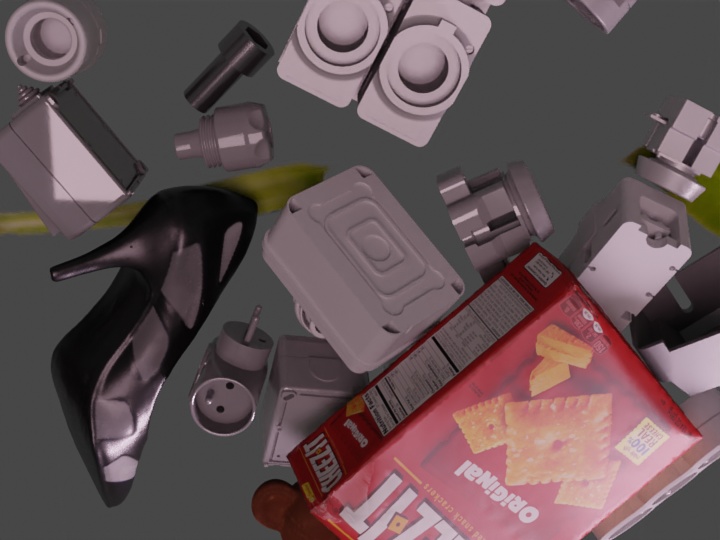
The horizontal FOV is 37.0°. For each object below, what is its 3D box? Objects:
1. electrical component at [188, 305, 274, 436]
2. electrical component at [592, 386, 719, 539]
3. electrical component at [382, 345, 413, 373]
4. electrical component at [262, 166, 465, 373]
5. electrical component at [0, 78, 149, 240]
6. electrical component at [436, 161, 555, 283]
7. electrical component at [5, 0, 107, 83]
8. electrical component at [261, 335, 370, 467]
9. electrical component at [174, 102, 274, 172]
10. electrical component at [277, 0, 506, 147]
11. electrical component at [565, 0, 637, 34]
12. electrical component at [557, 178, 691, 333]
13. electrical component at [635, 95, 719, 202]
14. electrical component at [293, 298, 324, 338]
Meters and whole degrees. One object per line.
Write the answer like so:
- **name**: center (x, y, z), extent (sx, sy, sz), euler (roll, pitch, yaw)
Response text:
- **electrical component**: center (-0.084, 0.061, 0.736), extent (0.044, 0.077, 0.079), euler (21, 109, -7)
- **electrical component**: center (0.202, 0.126, 0.771), extent (0.138, 0.052, 0.073), euler (-47, 64, 25)
- **electrical component**: center (0.040, 0.094, 0.759), extent (0.058, 0.057, 0.078), euler (19, 109, -7)
- **electrical component**: center (0.000, 0.000, 0.689), extent (0.113, 0.078, 0.057), euler (51, 142, 12)
- **electrical component**: center (-0.194, -0.075, 0.693), extent (0.061, 0.061, 0.096), euler (-35, 106, 12)
- **electrical component**: center (0.093, -0.037, 0.711), extent (0.057, 0.058, 0.078), euler (-24, 108, 11)
- **electrical component**: center (-0.191, -0.146, 0.675), extent (0.055, 0.047, 0.055), euler (0, 110, 0)
- **electrical component**: center (-0.034, 0.095, 0.751), extent (0.062, 0.061, 0.096), euler (6, 131, -12)
- **electrical component**: center (-0.089, -0.085, 0.700), extent (0.062, 0.043, 0.043), euler (-9, 110, 4)
- **electrical component**: center (0.036, -0.182, 0.655), extent (0.105, 0.060, 0.186), euler (26, 108, -9)
- **electrical component**: center (0.149, -0.181, 0.660), extent (0.055, 0.055, 0.047), euler (41, 101, -14)
- **electrical component**: center (0.172, -0.010, 0.711), extent (0.050, 0.055, 0.089), euler (24, 131, -9)
- **electrical component**: center (0.212, -0.078, 0.703), extent (0.066, 0.048, 0.055), euler (25, 100, -9)
- **electrical component**: center (-0.023, 0.025, 0.730), extent (0.048, 0.062, 0.048), euler (1, 112, 2)
